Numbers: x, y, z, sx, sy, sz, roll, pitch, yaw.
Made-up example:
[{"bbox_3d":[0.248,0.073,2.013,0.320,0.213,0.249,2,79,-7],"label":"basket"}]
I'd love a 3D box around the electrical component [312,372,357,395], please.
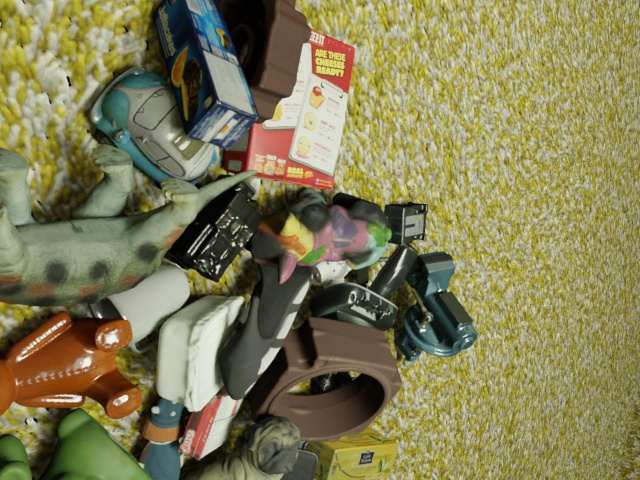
[{"bbox_3d":[0.030,0.265,0.940,0.078,0.045,0.102,-1,122,-39],"label":"electrical component"}]

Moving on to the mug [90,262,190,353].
[{"bbox_3d":[-0.216,0.083,0.677,0.107,0.081,0.109,-35,122,-39],"label":"mug"}]

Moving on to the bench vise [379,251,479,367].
[{"bbox_3d":[0.190,0.143,1.009,0.129,0.224,0.240,-17,141,-33],"label":"bench vise"}]

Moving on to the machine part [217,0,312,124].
[{"bbox_3d":[-0.089,-0.226,0.657,0.056,0.180,0.179,9,94,-46],"label":"machine part"}]

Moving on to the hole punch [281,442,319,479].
[{"bbox_3d":[-0.070,0.364,0.873,0.116,0.092,0.142,16,97,-7],"label":"hole punch"}]

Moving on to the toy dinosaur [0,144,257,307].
[{"bbox_3d":[-0.254,0.009,0.558,0.405,0.131,0.192,-4,134,-37],"label":"toy dinosaur"}]

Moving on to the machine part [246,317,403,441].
[{"bbox_3d":[0.006,0.219,0.814,0.201,0.087,0.201,14,124,-27],"label":"machine part"}]

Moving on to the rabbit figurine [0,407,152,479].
[{"bbox_3d":[-0.306,0.293,0.615,0.170,0.121,0.159,-46,120,-25],"label":"rabbit figurine"}]

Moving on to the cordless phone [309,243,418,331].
[{"bbox_3d":[0.084,0.074,0.877,0.146,0.089,0.184,32,91,-40],"label":"cordless phone"}]

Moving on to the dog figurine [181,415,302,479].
[{"bbox_3d":[-0.126,0.323,0.757,0.172,0.121,0.190,11,102,-14],"label":"dog figurine"}]

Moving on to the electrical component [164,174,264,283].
[{"bbox_3d":[-0.141,-0.023,0.692,0.134,0.115,0.058,-58,134,-19],"label":"electrical component"}]

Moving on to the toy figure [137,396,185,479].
[{"bbox_3d":[-0.217,0.276,0.732,0.064,0.058,0.154,1,97,-71],"label":"toy figure"}]

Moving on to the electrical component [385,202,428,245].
[{"bbox_3d":[0.145,-0.030,0.988,0.119,0.048,0.074,-5,103,-42],"label":"electrical component"}]

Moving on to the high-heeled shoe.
[{"bbox_3d":[-0.070,0.115,0.766,0.249,0.086,0.145,-40,143,-70],"label":"high-heeled shoe"}]

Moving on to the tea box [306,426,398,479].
[{"bbox_3d":[0.047,0.380,0.962,0.169,0.098,0.068,14,91,-44],"label":"tea box"}]

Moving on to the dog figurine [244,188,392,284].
[{"bbox_3d":[-0.002,-0.002,0.752,0.219,0.192,0.108,-45,145,-73],"label":"dog figurine"}]

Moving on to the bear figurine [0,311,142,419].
[{"bbox_3d":[-0.313,0.149,0.575,0.196,0.132,0.120,-12,104,-45],"label":"bear figurine"}]

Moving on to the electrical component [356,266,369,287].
[{"bbox_3d":[0.073,0.043,0.936,0.021,0.063,0.093,-3,115,3],"label":"electrical component"}]

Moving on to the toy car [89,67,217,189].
[{"bbox_3d":[-0.183,-0.123,0.642,0.109,0.103,0.161,-52,126,-18],"label":"toy car"}]

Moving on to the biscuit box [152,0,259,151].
[{"bbox_3d":[-0.135,-0.202,0.615,0.059,0.063,0.203,11,49,-47],"label":"biscuit box"}]
